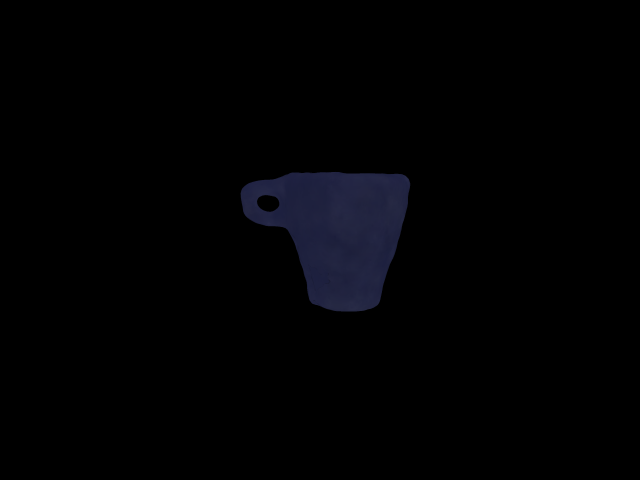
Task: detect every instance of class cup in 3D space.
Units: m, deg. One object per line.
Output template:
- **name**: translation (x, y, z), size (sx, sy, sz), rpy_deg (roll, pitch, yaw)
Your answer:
- **cup**: translation (0.004, 0.001, 0.400), size (0.118, 0.095, 0.091), rpy_deg (0, 4, -2)
